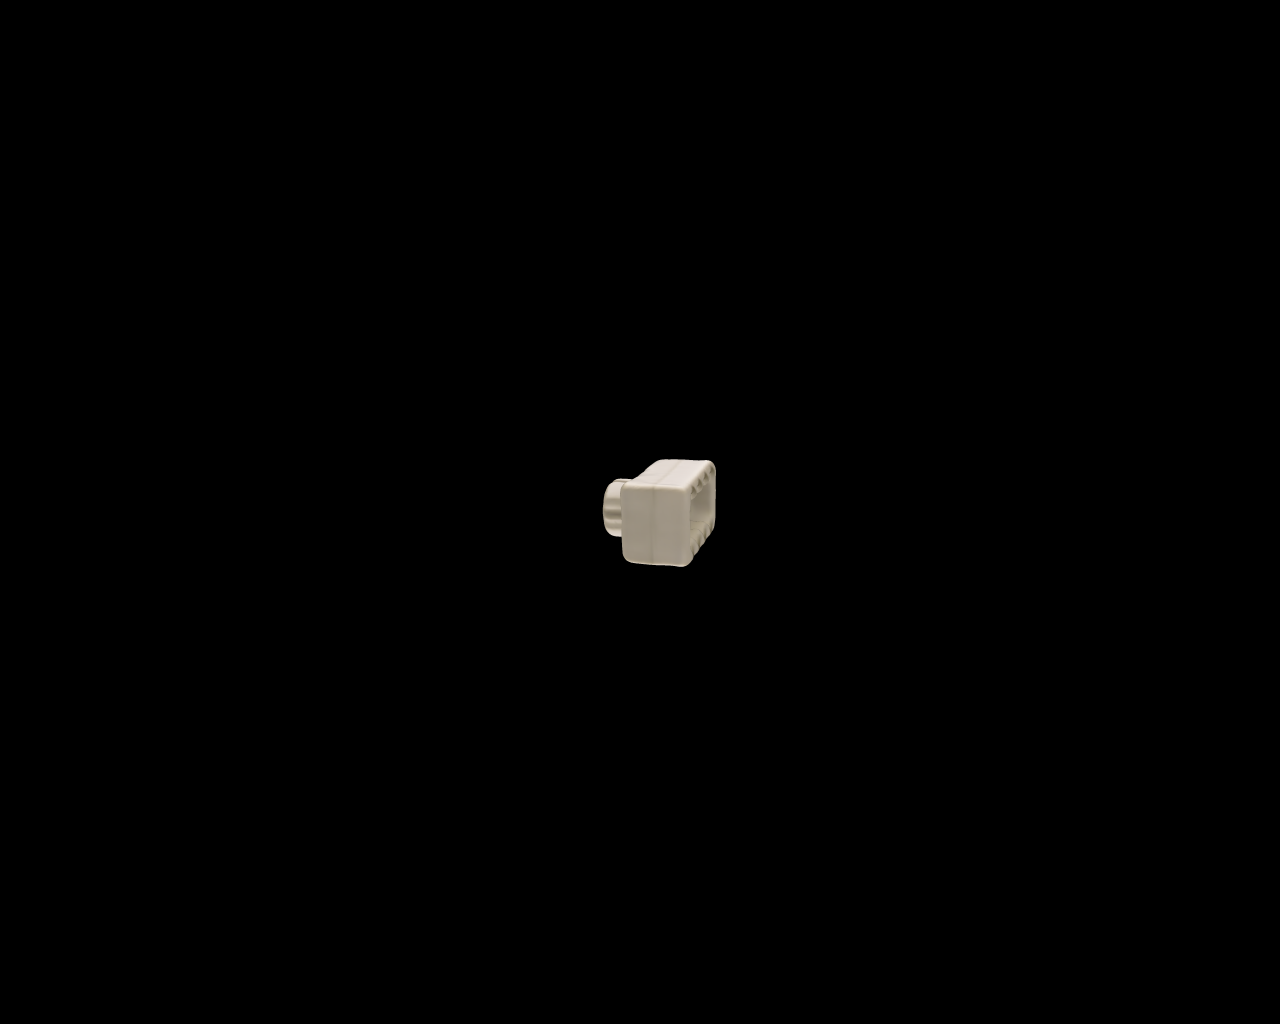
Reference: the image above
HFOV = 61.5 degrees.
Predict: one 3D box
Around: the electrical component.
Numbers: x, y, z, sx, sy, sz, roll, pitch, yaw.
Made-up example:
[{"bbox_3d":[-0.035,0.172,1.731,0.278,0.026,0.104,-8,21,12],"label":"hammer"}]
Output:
[{"bbox_3d":[0.001,-0.003,0.650,0.076,0.047,0.083,4,15,15],"label":"electrical component"}]
